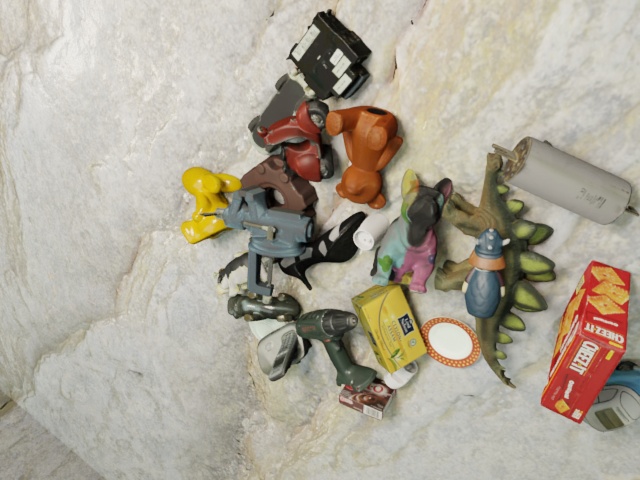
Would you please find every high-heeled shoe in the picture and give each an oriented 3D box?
[{"bbox_3d":[-0.002,-0.004,1.163,0.248,0.086,0.145,-51,53,24],"label":"high-heeled shoe"}]

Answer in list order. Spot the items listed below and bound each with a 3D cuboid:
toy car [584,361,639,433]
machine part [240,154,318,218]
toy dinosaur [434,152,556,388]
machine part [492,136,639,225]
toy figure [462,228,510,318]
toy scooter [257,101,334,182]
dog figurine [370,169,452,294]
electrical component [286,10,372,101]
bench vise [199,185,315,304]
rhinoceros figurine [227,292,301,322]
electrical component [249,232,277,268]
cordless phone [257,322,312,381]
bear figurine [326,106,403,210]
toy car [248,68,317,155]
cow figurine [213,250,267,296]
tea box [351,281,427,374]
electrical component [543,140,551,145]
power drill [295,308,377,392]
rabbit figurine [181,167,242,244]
[{"bbox_3d":[0.519,0.291,0.962,0.162,0.103,0.109,-31,99,43],"label":"toy car"},{"bbox_3d":[-0.092,-0.092,1.156,0.180,0.056,0.179,17,127,24],"label":"machine part"},{"bbox_3d":[0.309,0.067,0.959,0.199,0.105,0.470,12,123,26],"label":"toy dinosaur"},{"bbox_3d":[0.370,-0.088,0.809,0.243,0.079,0.079,25,130,-3],"label":"machine part"},{"bbox_3d":[0.270,0.052,0.881,0.058,0.064,0.154,-133,42,-67],"label":"toy figure"},{"bbox_3d":[-0.044,-0.179,1.013,0.135,0.075,0.183,-7,140,2],"label":"toy scooter"},{"bbox_3d":[0.172,-0.017,1.002,0.109,0.191,0.219,15,96,3],"label":"dog figurine"},{"bbox_3d":[0.021,-0.315,0.946,0.134,0.058,0.115,49,133,-2],"label":"electrical component"},{"bbox_3d":[-0.124,0.015,1.117,0.224,0.129,0.240,8,107,8],"label":"bench vise"},{"bbox_3d":[-0.142,0.161,1.315,0.190,0.112,0.073,-1,86,18],"label":"rhinoceros figurine"},{"bbox_3d":[-0.131,0.012,1.250,0.078,0.045,0.102,1,113,32],"label":"electrical component"},{"bbox_3d":[-0.104,0.294,1.301,0.147,0.184,0.088,-31,103,25],"label":"cordless phone"},{"bbox_3d":[0.072,-0.139,0.976,0.120,0.132,0.195,26,122,19],"label":"bear figurine"},{"bbox_3d":[-0.076,-0.247,1.053,0.073,0.056,0.201,50,130,6],"label":"toy car"},{"bbox_3d":[-0.210,0.083,1.330,0.167,0.068,0.098,-18,101,35],"label":"cow figurine"},{"bbox_3d":[0.145,0.180,1.129,0.169,0.098,0.068,64,167,-16],"label":"tea box"},{"bbox_3d":[0.375,-0.111,0.863,0.094,0.021,0.063,47,131,1],"label":"electrical component"},{"bbox_3d":[0.046,0.246,1.228,0.232,0.086,0.207,-6,124,54],"label":"power drill"},{"bbox_3d":[-0.260,-0.094,1.230,0.162,0.122,0.173,-32,79,38],"label":"rabbit figurine"}]
